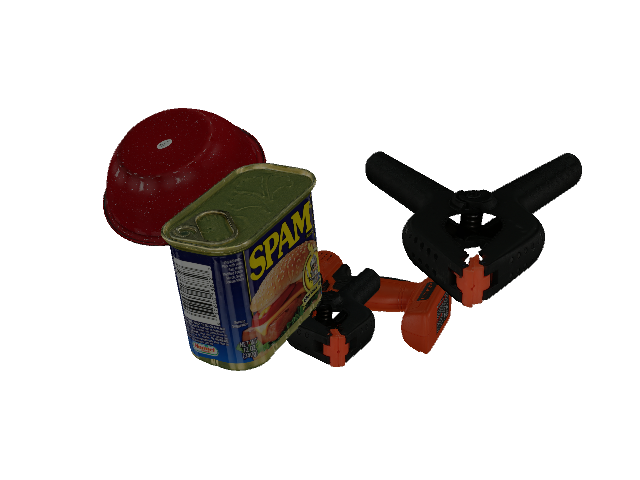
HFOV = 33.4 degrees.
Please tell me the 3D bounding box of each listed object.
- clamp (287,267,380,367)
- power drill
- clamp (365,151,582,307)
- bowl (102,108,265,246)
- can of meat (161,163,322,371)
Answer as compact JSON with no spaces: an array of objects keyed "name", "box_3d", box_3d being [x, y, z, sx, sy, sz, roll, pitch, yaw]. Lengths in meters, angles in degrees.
[{"name":"clamp","box_3d":[-0.006,0.063,0.937,0.120,0.039,0.171,-7,16,4]},{"name":"power drill","box_3d":[0.037,0.072,1.156,0.188,0.057,0.184,9,29,21]},{"name":"clamp","box_3d":[0.097,-0.018,0.752,0.165,0.036,0.209,3,27,14]},{"name":"bowl","box_3d":[-0.135,-0.072,0.985,0.162,0.162,0.055,0,-41,19]},{"name":"can of meat","box_3d":[-0.041,0.015,0.625,0.058,0.084,0.102,11,33,27]}]
